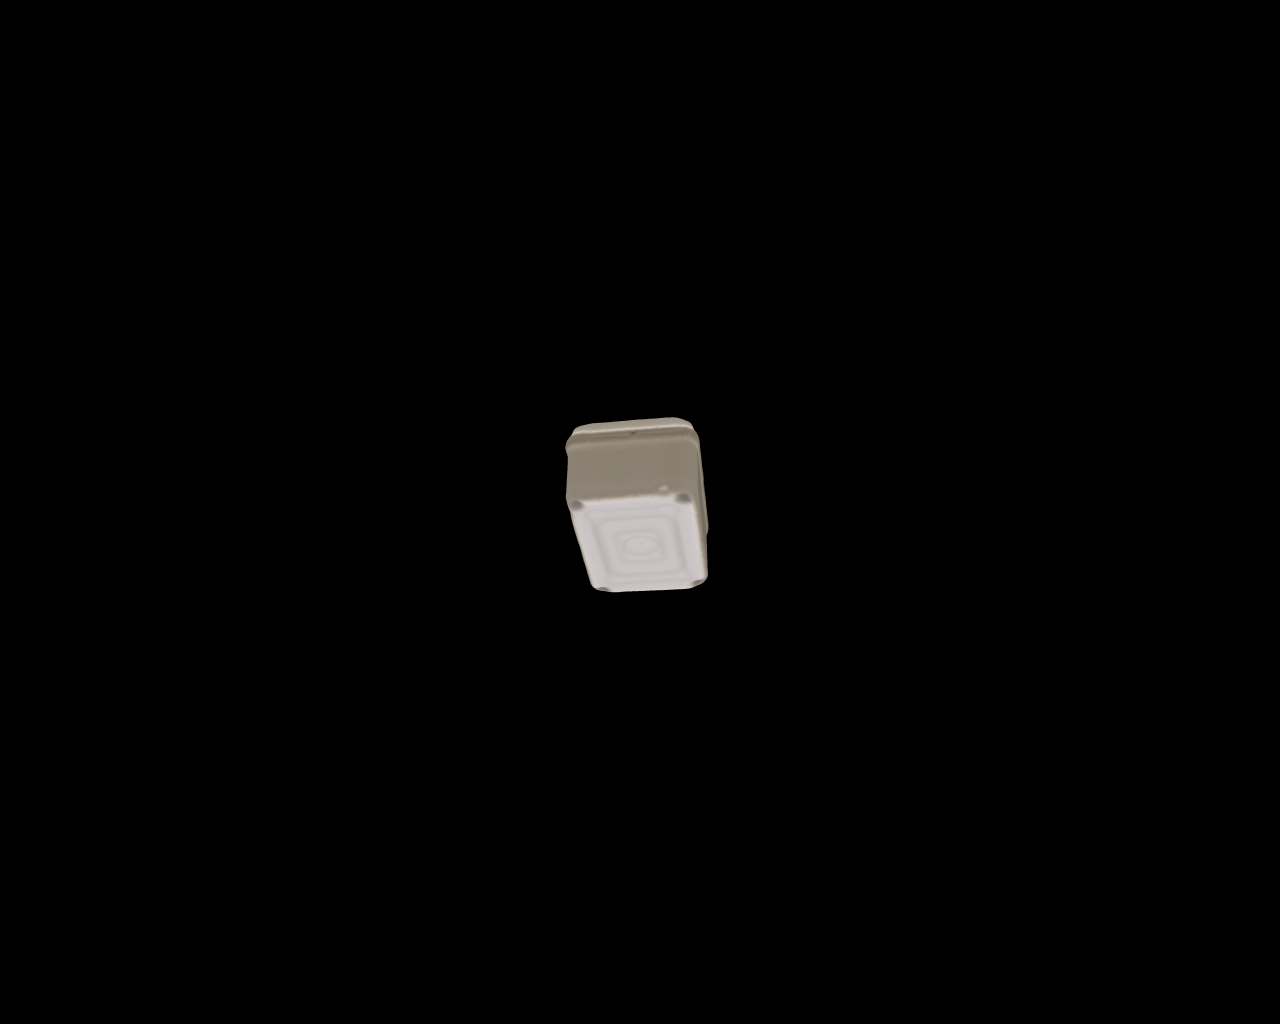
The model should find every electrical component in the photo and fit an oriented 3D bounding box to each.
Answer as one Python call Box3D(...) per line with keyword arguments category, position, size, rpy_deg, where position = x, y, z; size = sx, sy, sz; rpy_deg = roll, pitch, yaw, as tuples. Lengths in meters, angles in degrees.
Box3D(category="electrical component", position=(0.001, -0.003, 0.650), size=(0.078, 0.057, 0.113), rpy_deg=(-3, -33, 5))
